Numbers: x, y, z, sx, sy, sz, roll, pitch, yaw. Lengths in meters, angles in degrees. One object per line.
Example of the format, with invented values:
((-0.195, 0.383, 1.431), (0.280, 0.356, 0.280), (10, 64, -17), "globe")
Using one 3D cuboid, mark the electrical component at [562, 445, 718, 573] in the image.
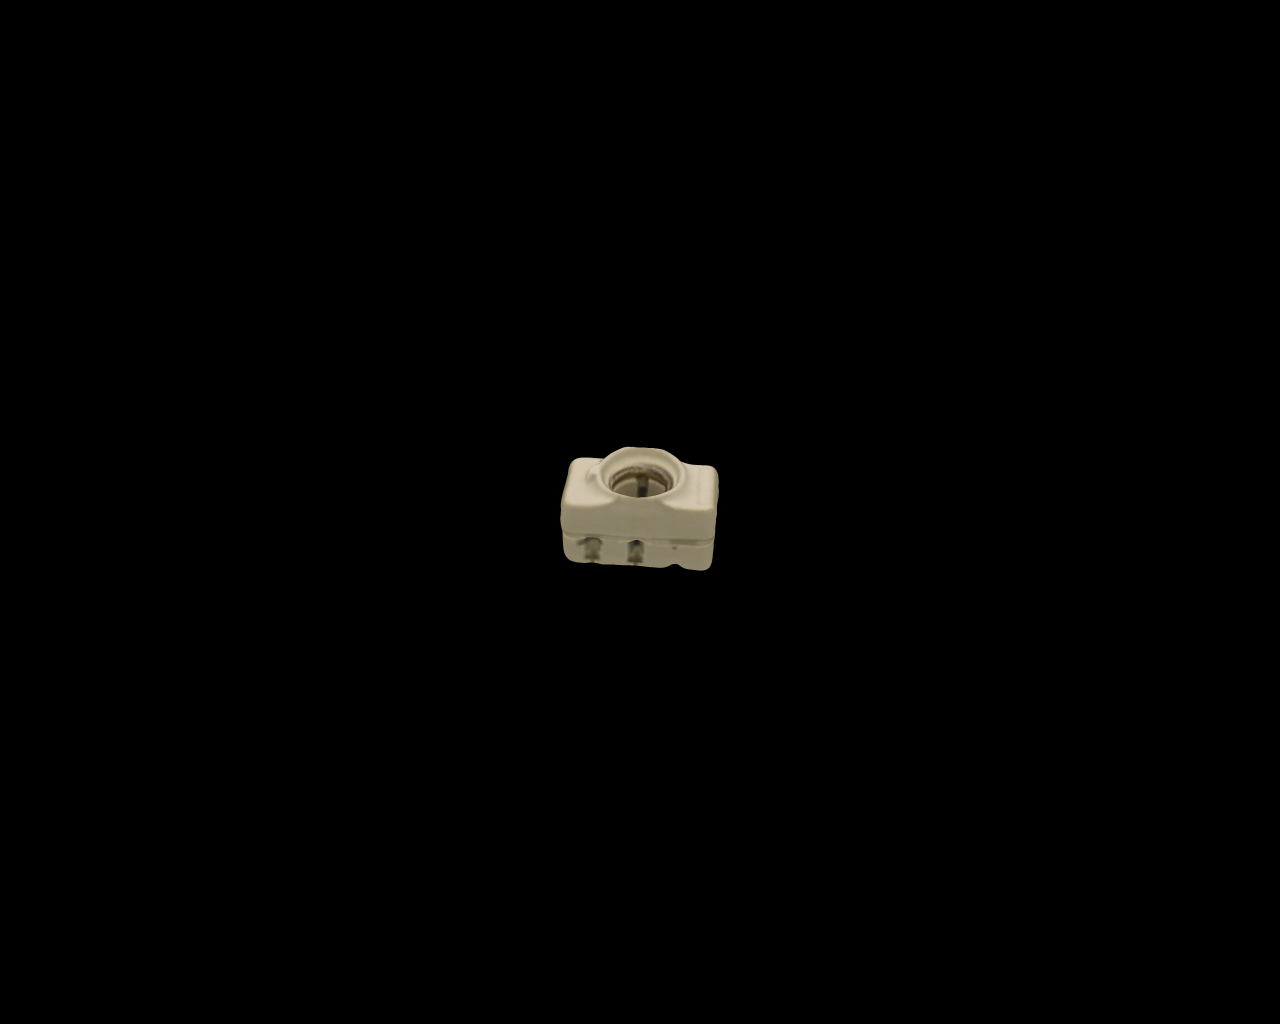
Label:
((0.001, -0.003, 0.650), (0.089, 0.055, 0.050), (4, 40, 4), "electrical component")
